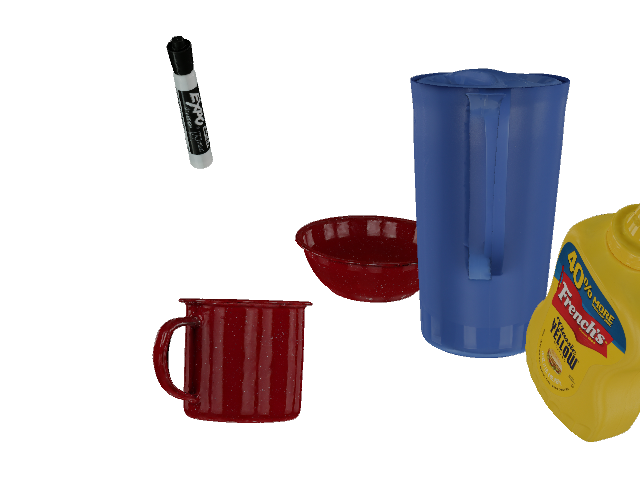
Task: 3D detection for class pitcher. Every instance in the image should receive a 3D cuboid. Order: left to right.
[{"bbox_3d":[0.141,-0.024,0.920,0.149,0.243,0.145,-11,17,-34],"label":"pitcher"}]

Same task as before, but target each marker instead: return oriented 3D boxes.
[{"bbox_3d":[-0.102,-0.107,0.835,0.020,0.020,0.121,-3,-45,3],"label":"marker"}]

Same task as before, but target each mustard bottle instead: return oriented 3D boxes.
[{"bbox_3d":[0.179,0.040,0.657,0.058,0.096,0.192,-12,-36,-14],"label":"mustard bottle"}]

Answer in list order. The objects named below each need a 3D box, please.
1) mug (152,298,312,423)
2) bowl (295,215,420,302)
[{"bbox_3d":[-0.062,0.081,0.732,0.117,0.081,0.093,5,-5,-42],"label":"mug"},{"bbox_3d":[0.054,0.022,1.093,0.162,0.055,0.162,1,18,-1],"label":"bowl"}]
